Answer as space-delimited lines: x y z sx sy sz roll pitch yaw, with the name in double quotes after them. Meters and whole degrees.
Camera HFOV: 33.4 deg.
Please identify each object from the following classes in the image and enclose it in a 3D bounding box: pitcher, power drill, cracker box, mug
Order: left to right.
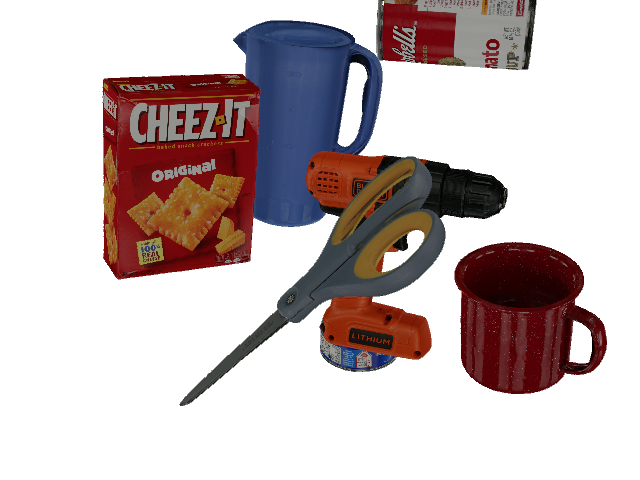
-0.156 -0.072 1.190 0.164 0.214 0.072 -6 26 -25 "cracker box"
-0.024 -0.143 1.325 0.144 0.243 0.149 -9 28 -30 "pitcher"
0.074 0.013 0.993 0.185 0.188 0.057 9 20 17 "power drill"
0.155 0.063 0.787 0.117 0.081 0.093 18 37 32 "mug"

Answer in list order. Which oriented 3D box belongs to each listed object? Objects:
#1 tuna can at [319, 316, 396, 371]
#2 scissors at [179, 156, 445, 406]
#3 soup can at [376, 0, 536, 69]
0.042 0.103 1.149 0.086 0.034 0.086 0 29 0 "tuna can"
-0.002 0.038 0.597 0.016 0.202 0.096 39 2 -31 "scissors"
0.093 -0.152 0.723 0.102 0.068 0.068 6 1 9 "soup can"
